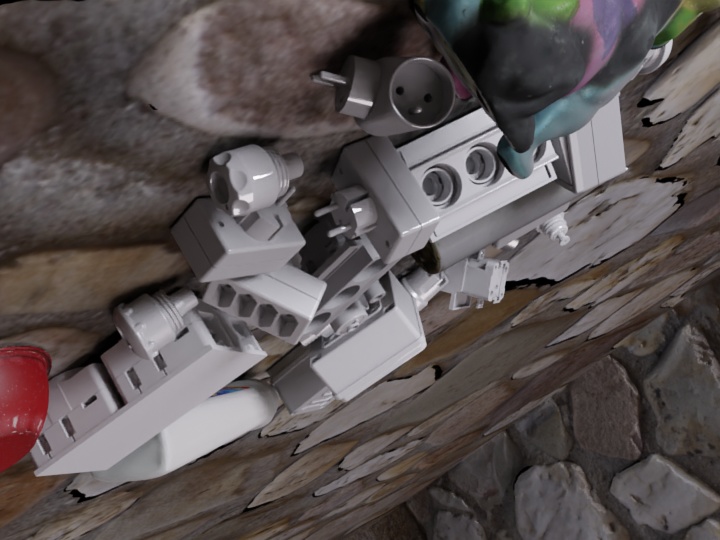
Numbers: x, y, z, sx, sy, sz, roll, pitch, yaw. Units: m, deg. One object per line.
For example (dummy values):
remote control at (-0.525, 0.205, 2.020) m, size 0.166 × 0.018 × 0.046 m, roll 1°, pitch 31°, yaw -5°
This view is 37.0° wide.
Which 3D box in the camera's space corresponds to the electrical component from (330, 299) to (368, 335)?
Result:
electrical component at (-0.022, 0.027, 0.996) m, size 0.044 × 0.065 × 0.044 m, roll -29°, pitch 163°, yaw -10°

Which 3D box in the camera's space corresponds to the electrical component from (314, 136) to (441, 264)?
electrical component at (0.003, -0.047, 0.799) m, size 0.076 × 0.083 × 0.047 m, roll -24°, pitch 162°, yaw -25°

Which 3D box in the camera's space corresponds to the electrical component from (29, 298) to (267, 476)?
electrical component at (-0.186, 0.096, 0.909) m, size 0.186 × 0.060 × 0.105 m, roll -36°, pitch 163°, yaw 11°

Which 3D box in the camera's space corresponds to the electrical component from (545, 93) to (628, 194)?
electrical component at (0.178, -0.109, 0.898) m, size 0.061 × 0.062 × 0.096 m, roll -25°, pitch 123°, yaw -16°

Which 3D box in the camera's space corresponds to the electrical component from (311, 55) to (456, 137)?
electrical component at (0.009, -0.112, 0.675) m, size 0.079 × 0.043 × 0.077 m, roll 12°, pitch 179°, yaw -18°

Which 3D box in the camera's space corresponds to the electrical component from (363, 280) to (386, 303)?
electrical component at (0.000, 0.000, 0.964) m, size 0.048 × 0.062 × 0.048 m, roll -29°, pitch 163°, yaw -10°

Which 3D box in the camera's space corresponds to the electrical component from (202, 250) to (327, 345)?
electrical component at (-0.069, 0.003, 0.847) m, size 0.047 × 0.083 × 0.075 m, roll -56°, pitch -171°, yaw 54°

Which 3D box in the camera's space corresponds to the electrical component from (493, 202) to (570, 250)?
electrical component at (0.162, -0.074, 1.068) m, size 0.100 × 0.048 × 0.099 m, roll -30°, pitch 163°, yaw -7°

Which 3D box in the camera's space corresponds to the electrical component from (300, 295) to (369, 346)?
electrical component at (-0.037, 0.043, 1.056) m, size 0.081 × 0.043 × 0.043 m, roll -35°, pitch 163°, yaw 10°

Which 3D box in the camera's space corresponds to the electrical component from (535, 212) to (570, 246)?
electrical component at (0.195, -0.058, 1.132) m, size 0.040 × 0.078 × 0.040 m, roll -22°, pitch 148°, yaw -15°

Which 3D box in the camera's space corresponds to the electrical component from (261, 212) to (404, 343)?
electrical component at (-0.030, 0.000, 0.910) m, size 0.121 × 0.063 × 0.079 m, roll -43°, pitch 160°, yaw 33°

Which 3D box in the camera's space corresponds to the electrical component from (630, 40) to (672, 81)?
electrical component at (0.204, -0.176, 0.836) m, size 0.057 × 0.058 × 0.078 m, roll -20°, pitch 160°, yaw -27°

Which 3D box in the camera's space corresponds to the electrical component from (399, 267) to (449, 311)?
electrical component at (0.068, 0.016, 1.175) m, size 0.046 × 0.040 × 0.040 m, roll -42°, pitch 161°, yaw 15°

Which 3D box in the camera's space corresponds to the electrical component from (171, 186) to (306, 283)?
electrical component at (-0.075, -0.035, 0.758) m, size 0.076 × 0.047 × 0.083 m, roll -43°, pitch 160°, yaw 32°

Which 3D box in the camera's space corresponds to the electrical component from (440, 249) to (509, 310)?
electrical component at (0.128, 0.006, 1.187) m, size 0.042 × 0.064 × 0.081 m, roll -7°, pitch 108°, yaw -58°

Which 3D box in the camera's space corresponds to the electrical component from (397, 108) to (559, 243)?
electrical component at (0.088, -0.084, 0.867) m, size 0.121 × 0.078 × 0.063 m, roll -27°, pitch -168°, yaw -16°

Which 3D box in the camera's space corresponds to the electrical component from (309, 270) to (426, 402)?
electrical component at (0.006, 0.065, 1.090) m, size 0.109 × 0.056 × 0.108 m, roll -35°, pitch -161°, yaw 10°

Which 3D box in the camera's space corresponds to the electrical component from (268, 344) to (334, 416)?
electrical component at (-0.039, 0.108, 1.212) m, size 0.113 × 0.057 × 0.078 m, roll -40°, pitch 162°, yaw 24°

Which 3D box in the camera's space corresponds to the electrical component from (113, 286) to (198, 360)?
electrical component at (-0.154, 0.036, 0.825) m, size 0.062 × 0.048 × 0.048 m, roll -35°, pitch 165°, yaw -18°

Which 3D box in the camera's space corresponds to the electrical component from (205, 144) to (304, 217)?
electrical component at (-0.066, -0.062, 0.704) m, size 0.062 × 0.043 × 0.043 m, roll -22°, pitch 161°, yaw -35°
